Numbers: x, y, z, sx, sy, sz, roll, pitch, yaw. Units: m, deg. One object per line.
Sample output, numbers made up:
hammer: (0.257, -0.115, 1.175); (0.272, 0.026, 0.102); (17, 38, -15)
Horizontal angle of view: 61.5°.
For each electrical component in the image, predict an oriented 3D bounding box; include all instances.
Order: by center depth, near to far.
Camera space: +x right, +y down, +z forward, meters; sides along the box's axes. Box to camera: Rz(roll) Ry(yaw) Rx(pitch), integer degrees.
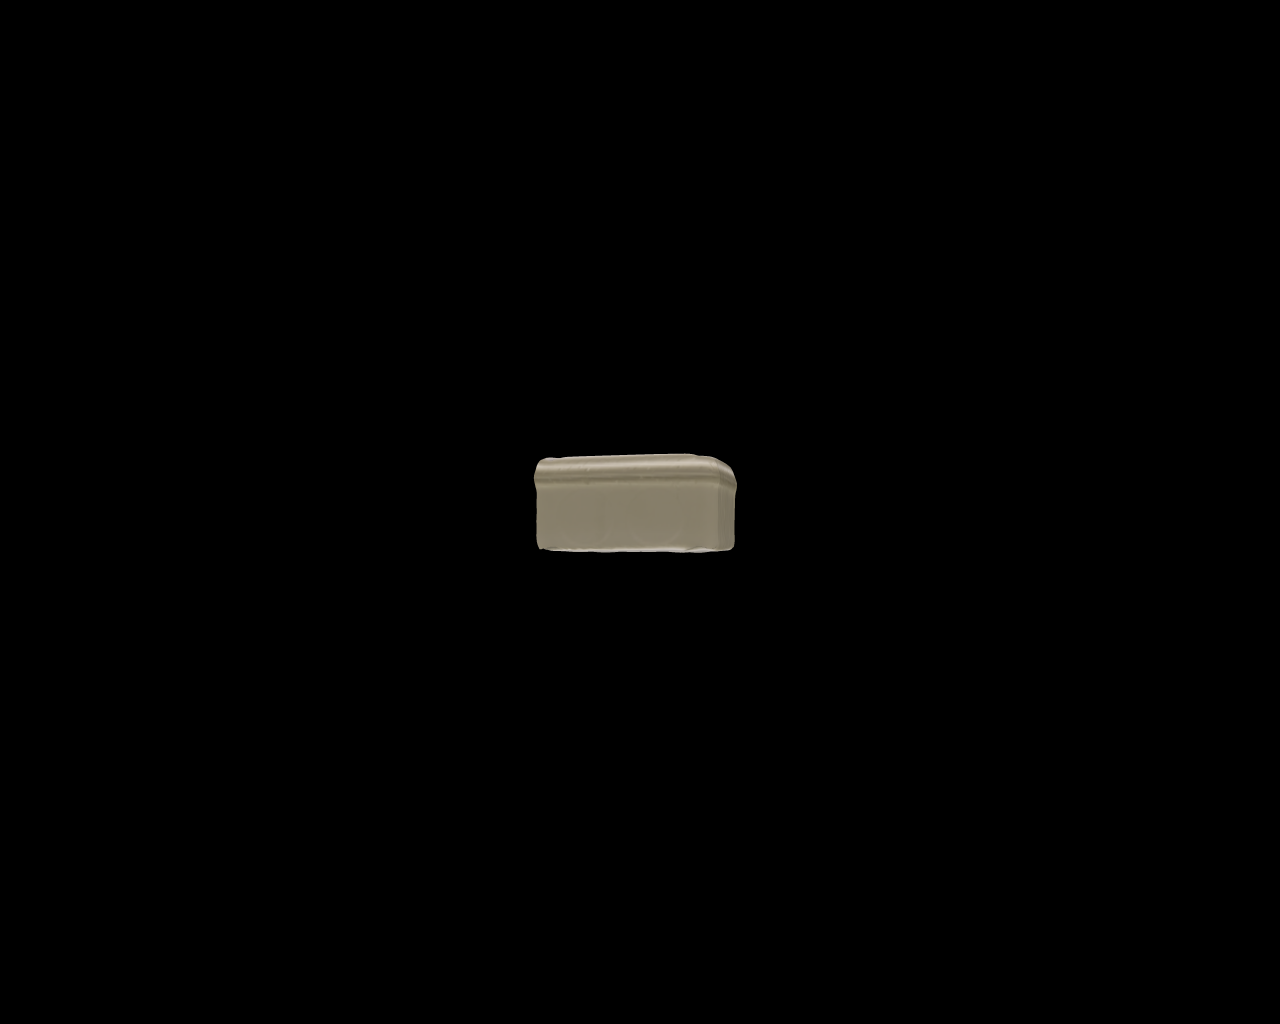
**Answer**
electrical component: (0.001, -0.003, 0.650); (0.109, 0.056, 0.109); (0, -2, 11)
